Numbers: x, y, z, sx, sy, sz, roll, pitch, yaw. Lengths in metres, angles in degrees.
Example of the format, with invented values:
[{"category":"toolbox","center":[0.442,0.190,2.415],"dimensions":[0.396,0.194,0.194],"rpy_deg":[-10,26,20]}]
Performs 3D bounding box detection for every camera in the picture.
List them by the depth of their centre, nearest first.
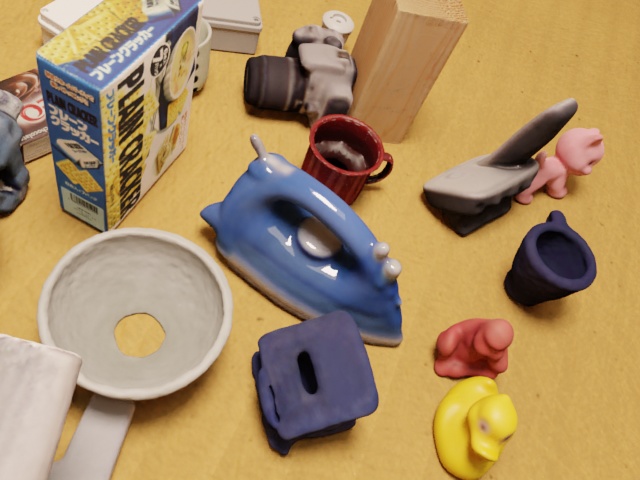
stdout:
[{"category":"camera","center":[-0.029,-0.223,0.757],"dimensions":[0.137,0.100,0.143],"rpy_deg":[1,58,-18]}]

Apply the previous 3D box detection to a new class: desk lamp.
[{"category":"desk lamp","center":[-0.207,0.163,0.377],"dimensions":[0.118,0.213,0.203],"rpy_deg":[16,55,-8]}]

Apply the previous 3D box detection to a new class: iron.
[{"category":"iron","center":[0.005,0.002,0.598],"dimensions":[0.258,0.141,0.119],"rpy_deg":[37,54,6]}]

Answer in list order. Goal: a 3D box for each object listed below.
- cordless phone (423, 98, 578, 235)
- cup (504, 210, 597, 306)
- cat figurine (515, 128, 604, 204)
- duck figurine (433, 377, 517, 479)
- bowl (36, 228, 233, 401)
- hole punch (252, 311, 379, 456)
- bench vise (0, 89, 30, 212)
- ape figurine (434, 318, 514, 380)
[{"category":"cordless phone","center":[0.225,-0.102,0.714],"dimensions":[0.148,0.185,0.094],"rpy_deg":[-30,71,-32]},{"category":"cup","center":[0.270,0.028,0.700],"dimensions":[0.092,0.095,0.118],"rpy_deg":[18,54,-7]},{"category":"cat figurine","center":[0.340,-0.115,0.802],"dimensions":[0.128,0.117,0.067],"rpy_deg":[-12,63,-25]},{"category":"duck figurine","center":[0.164,0.180,0.572],"dimensions":[0.077,0.086,0.105],"rpy_deg":[26,54,-1]},{"category":"bowl","center":[-0.167,0.076,0.532],"dimensions":[0.168,0.074,0.167],"rpy_deg":[9,56,-13]},{"category":"hole punch","center":[-0.008,0.133,0.540],"dimensions":[0.101,0.091,0.108],"rpy_deg":[-6,61,-22]},{"category":"bench vise","center":[-0.333,-0.072,0.481],"dimensions":[0.122,0.219,0.207],"rpy_deg":[5,57,-15]},{"category":"ape figurine","center":[0.173,0.112,0.615],"dimensions":[0.077,0.092,0.076],"rpy_deg":[41,55,9]}]
